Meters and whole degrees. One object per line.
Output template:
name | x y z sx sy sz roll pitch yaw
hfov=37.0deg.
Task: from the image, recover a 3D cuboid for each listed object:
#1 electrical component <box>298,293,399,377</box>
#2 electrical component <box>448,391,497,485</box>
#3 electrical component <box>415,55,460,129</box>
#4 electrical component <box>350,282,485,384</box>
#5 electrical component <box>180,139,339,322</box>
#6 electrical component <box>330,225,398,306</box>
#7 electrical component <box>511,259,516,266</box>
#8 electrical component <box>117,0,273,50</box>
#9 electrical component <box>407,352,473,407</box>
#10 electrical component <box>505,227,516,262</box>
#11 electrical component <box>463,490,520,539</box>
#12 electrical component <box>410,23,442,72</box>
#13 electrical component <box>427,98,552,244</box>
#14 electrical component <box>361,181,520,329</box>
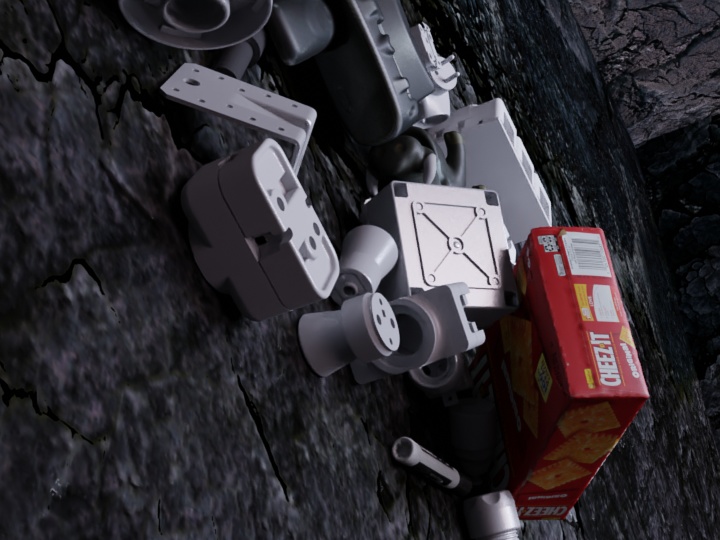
electrical component | -0.007 0.043 0.721 0.045 0.055 0.045 52 27 -40
electrical component | 0.097 0.145 0.915 0.040 0.040 0.078 -44 132 -68
electrical component | 0.074 -0.196 1.119 0.044 0.079 0.077 -9 78 -41
electrical component | 0.036 0.046 0.780 0.056 0.089 0.050 -6 77 -69
electrical component | -0.061 -0.021 0.635 0.095 0.059 0.053 63 21 -19
electrical component | 0.000 0.000 0.801 0.044 0.044 0.065 62 26 -20
electrical component | 0.117 0.015 0.992 0.081 0.064 0.042 39 55 -28
electrical component | -0.099 -0.178 0.639 0.099 0.099 0.064 38 44 -56
electrical component | 0.065 0.079 0.888 0.055 0.048 0.066 31 43 -71
electrical component | 0.131 -0.015 1.125 0.078 0.058 0.057 64 19 -17
electrical component | 0.111 0.214 0.880 0.043 0.043 0.062 17 57 -65
electrical component | 0.045 -0.213 1.079 0.042 0.064 0.081 -5 76 -68
electrical component | 0.143 -0.103 1.188 0.150 0.089 0.061 59 23 -27
electrical component | 0.064 -0.011 0.874 0.109 0.056 0.108 3 67 -29
